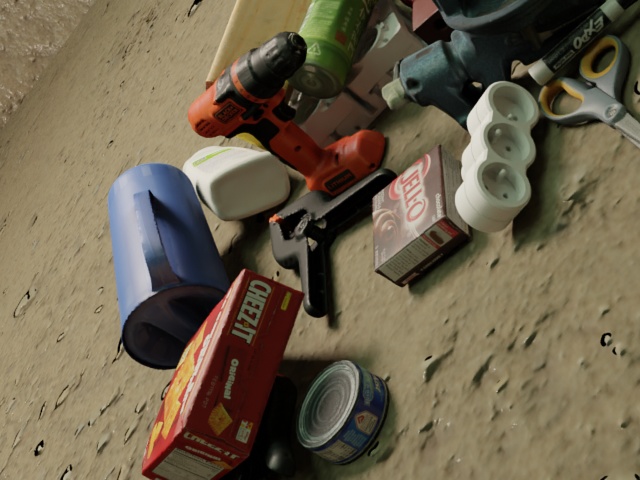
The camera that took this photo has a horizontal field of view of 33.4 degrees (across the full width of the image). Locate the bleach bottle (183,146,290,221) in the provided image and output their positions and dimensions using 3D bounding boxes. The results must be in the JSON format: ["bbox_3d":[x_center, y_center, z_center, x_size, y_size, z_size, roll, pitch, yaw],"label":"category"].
[{"bbox_3d":[-0.118,-0.086,1.375,0.102,0.068,0.251,-22,17,-10],"label":"bleach bottle"}]

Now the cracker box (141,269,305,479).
[{"bbox_3d":[-0.099,0.142,1.021,0.214,0.072,0.164,130,162,-61],"label":"cracker box"}]

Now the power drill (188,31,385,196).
[{"bbox_3d":[-0.023,-0.129,1.130,0.185,0.187,0.057,-29,36,47],"label":"power drill"}]

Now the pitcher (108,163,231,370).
[{"bbox_3d":[-0.180,0.014,1.228,0.149,0.144,0.243,-53,38,28],"label":"pitcher"}]

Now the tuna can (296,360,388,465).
[{"bbox_3d":[0.018,0.148,0.922,0.086,0.033,0.086,-41,30,30],"label":"tuna can"}]

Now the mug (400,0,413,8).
[{"bbox_3d":[0.130,-0.275,1.154,0.082,0.093,0.117,46,123,59],"label":"mug"}]

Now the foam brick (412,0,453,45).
[{"bbox_3d":[0.138,-0.218,1.077,0.053,0.078,0.051,-35,31,37],"label":"foam brick"}]

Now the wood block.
[{"bbox_3d":[-0.059,-0.236,1.240,0.091,0.090,0.206,107,-179,-69],"label":"wood block"}]

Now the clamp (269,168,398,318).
[{"bbox_3d":[-0.007,0.001,1.126,0.210,0.036,0.164,2,62,63],"label":"clamp"}]

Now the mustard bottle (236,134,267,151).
[{"bbox_3d":[-0.050,-0.211,1.340,0.192,0.096,0.058,-63,19,8],"label":"mustard bottle"}]

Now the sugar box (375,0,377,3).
[{"bbox_3d":[0.021,-0.287,1.348,0.176,0.048,0.093,-134,44,-62],"label":"sugar box"}]

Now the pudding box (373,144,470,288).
[{"bbox_3d":[0.091,-0.023,0.981,0.090,0.039,0.113,-41,30,30],"label":"pudding box"}]

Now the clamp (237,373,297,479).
[{"bbox_3d":[-0.053,0.193,0.982,0.120,0.039,0.171,-54,14,25],"label":"clamp"}]

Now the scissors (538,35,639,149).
[{"bbox_3d":[0.243,-0.116,0.850,0.096,0.016,0.202,-56,26,1],"label":"scissors"}]

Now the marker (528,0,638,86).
[{"bbox_3d":[0.229,-0.179,0.910,0.121,0.020,0.020,-42,29,22],"label":"marker"}]
